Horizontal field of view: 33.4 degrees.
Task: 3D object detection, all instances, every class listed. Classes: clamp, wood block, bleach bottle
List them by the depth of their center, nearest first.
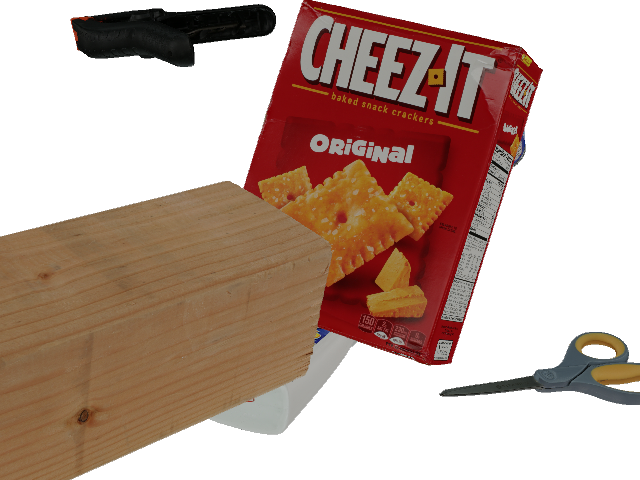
[{"bbox_3d":[-0.101,0.044,0.542,0.090,0.091,0.205,32,34,34],"label":"wood block"},{"bbox_3d":[-0.123,-0.167,0.850,0.172,0.039,0.120,15,25,38],"label":"clamp"},{"bbox_3d":[-0.028,0.105,1.077,0.103,0.068,0.250,13,22,18],"label":"bleach bottle"}]

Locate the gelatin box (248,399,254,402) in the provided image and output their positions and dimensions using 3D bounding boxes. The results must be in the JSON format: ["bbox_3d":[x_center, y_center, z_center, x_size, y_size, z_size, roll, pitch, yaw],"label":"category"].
[{"bbox_3d":[-0.089,0.095,0.843,0.089,0.030,0.073,1,23,8],"label":"gelatin box"}]

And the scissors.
[{"bbox_3d":[0.188,0.104,0.883,0.201,0.016,0.096,4,29,-8],"label":"scissors"}]

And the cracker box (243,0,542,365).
[{"bbox_3d":[0.037,-0.041,0.727,0.164,0.214,0.072,18,2,23],"label":"cracker box"}]

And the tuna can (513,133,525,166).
[{"bbox_3d":[0.139,-0.094,0.948,0.086,0.034,0.086,-6,41,5],"label":"tuna can"}]
